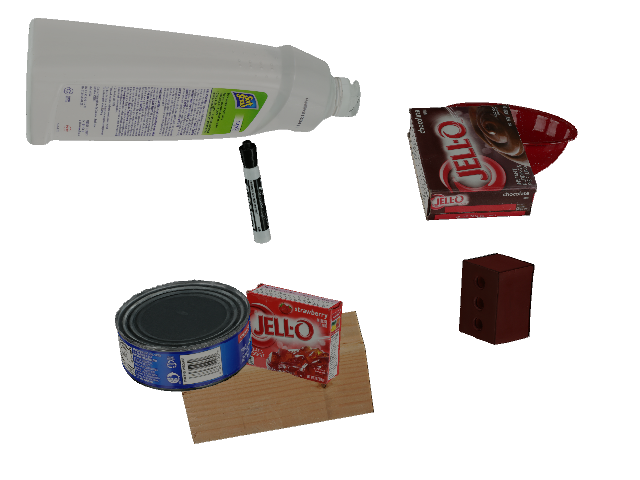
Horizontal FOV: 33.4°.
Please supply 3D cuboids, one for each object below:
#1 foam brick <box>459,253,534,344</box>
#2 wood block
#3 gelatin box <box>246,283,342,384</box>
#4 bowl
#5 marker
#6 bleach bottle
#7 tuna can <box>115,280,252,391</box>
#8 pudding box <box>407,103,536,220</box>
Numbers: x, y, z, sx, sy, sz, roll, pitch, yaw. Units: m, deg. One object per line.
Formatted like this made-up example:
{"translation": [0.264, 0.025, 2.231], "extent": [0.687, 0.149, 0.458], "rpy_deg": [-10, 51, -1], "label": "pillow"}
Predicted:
{"translation": [0.175, 0.058, 1.063], "extent": [0.051, 0.078, 0.053], "rpy_deg": [-11, 19, -36], "label": "foam brick"}
{"translation": [-0.051, 0.155, 1.215], "extent": [0.206, 0.091, 0.090], "rpy_deg": [-9, 25, -1], "label": "wood block"}
{"translation": [-0.026, 0.085, 0.977], "extent": [0.089, 0.073, 0.030], "rpy_deg": [11, 19, 25], "label": "gelatin box"}
{"translation": [0.216, -0.115, 1.252], "extent": [0.162, 0.055, 0.162], "rpy_deg": [5, 23, -2], "label": "bowl"}
{"translation": [-0.072, -0.053, 1.169], "extent": [0.020, 0.121, 0.020], "rpy_deg": [-6, 29, 3], "label": "marker"}
{"translation": [-0.096, -0.113, 0.820], "extent": [0.250, 0.068, 0.103], "rpy_deg": [3, -29, -14], "label": "bleach bottle"}
{"translation": [-0.086, 0.060, 0.683], "extent": [0.086, 0.034, 0.086], "rpy_deg": [-2, 26, 1], "label": "tuna can"}
{"translation": [0.126, -0.068, 0.908], "extent": [0.090, 0.039, 0.113], "rpy_deg": [-2, 43, -5], "label": "pudding box"}
